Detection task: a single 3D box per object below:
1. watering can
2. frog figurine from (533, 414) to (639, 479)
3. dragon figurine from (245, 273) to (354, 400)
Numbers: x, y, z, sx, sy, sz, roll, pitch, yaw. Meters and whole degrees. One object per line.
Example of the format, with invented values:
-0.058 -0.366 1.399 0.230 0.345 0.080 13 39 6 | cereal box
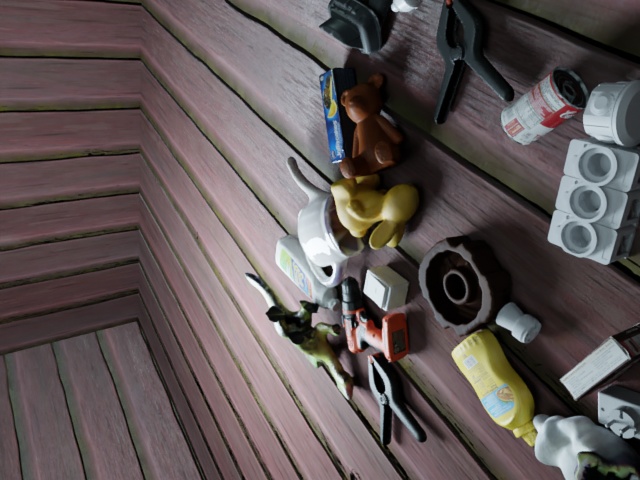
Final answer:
0.004 -0.062 1.228 0.104 0.350 0.222 -10 -8 -33 | watering can
0.390 0.321 0.758 0.122 0.137 0.160 -27 6 7 | frog figurine
-0.050 0.258 1.365 0.123 0.237 0.416 -34 51 -23 | dragon figurine
